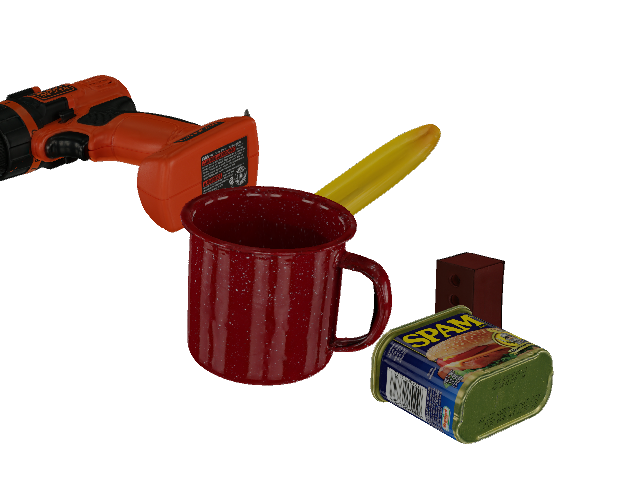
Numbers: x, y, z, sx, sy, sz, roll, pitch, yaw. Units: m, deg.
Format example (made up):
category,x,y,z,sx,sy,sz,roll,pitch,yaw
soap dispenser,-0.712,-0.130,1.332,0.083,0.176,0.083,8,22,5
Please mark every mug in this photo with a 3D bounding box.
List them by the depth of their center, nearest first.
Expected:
category,x,y,z,sx,sy,sz,roll,pitch,yaw
mug,-0.018,0.027,0.571,0.117,0.081,0.093,11,23,14

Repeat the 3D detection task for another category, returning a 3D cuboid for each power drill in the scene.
category,x,y,z,sx,sy,sz,roll,pitch,yaw
power drill,-0.151,-0.060,0.718,0.188,0.057,0.184,18,32,30

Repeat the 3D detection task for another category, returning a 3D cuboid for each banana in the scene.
category,x,y,z,sx,sy,sz,roll,pitch,yaw
banana,0.025,-0.039,0.952,0.198,0.037,0.069,-36,8,6

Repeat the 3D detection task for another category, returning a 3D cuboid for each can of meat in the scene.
category,x,y,z,sx,sy,sz,roll,pitch,yaw
can of meat,0.100,0.093,0.748,0.101,0.057,0.084,-15,27,-37

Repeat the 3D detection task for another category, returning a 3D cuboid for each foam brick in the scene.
category,x,y,z,sx,sy,sz,roll,pitch,yaw
foam brick,0.154,0.057,1.107,0.051,0.078,0.053,-14,20,-42
